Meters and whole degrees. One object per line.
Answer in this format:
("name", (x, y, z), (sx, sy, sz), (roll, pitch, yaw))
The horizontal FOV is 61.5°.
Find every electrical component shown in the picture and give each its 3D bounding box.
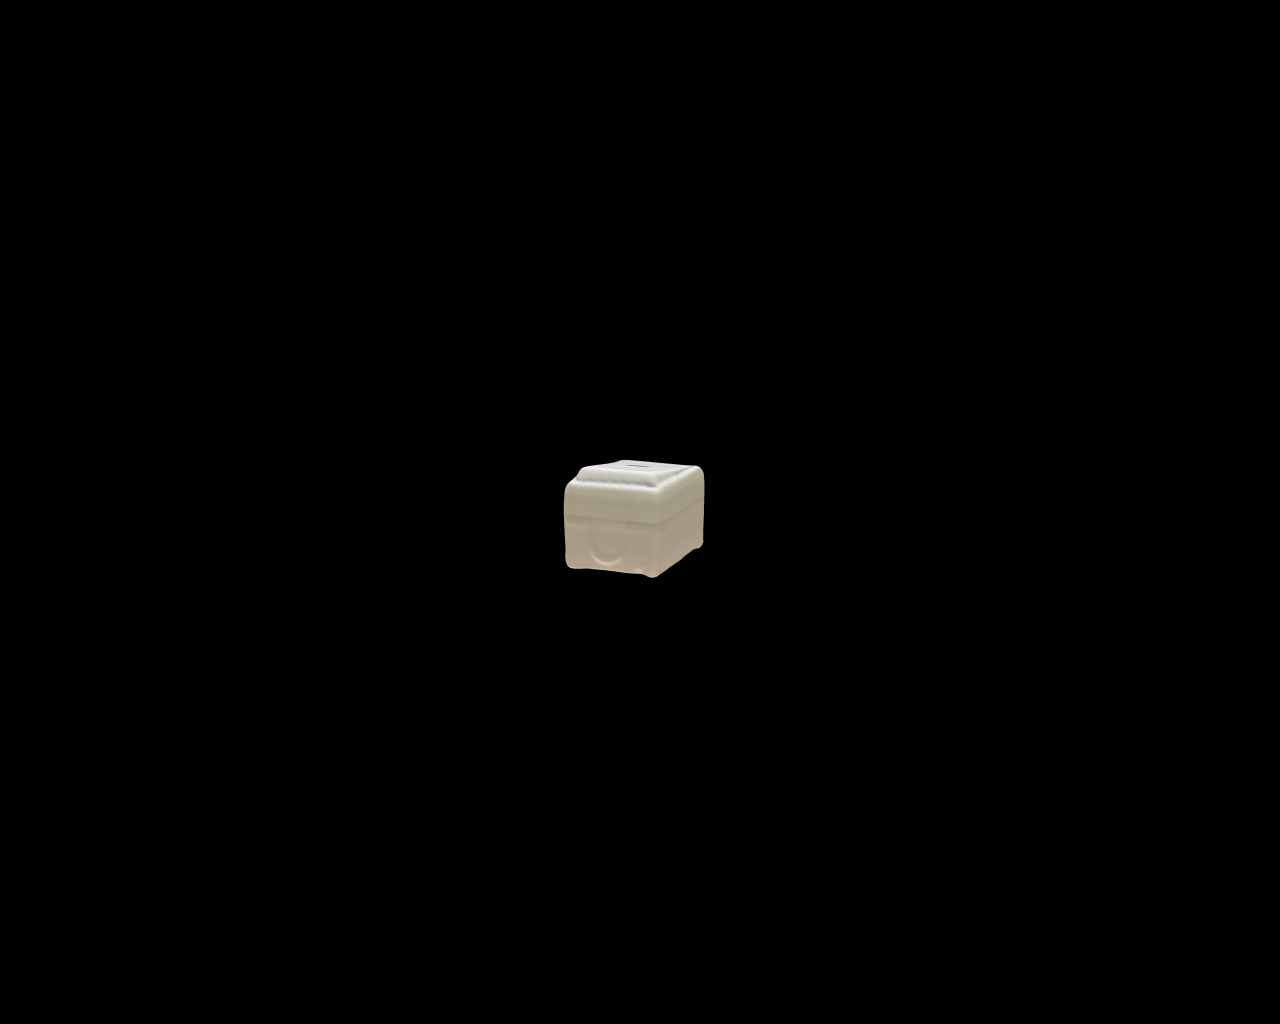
("electrical component", (0.001, -0.003, 0.650), (0.062, 0.061, 0.096), (6, 15, 23))
